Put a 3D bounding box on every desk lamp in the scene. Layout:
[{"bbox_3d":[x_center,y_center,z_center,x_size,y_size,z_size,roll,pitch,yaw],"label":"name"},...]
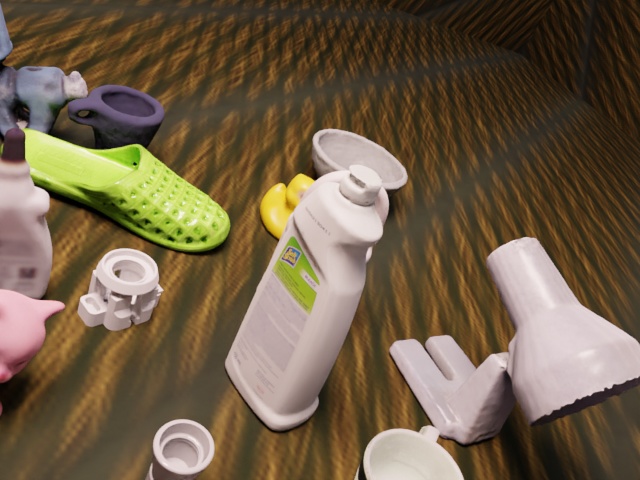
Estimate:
[{"bbox_3d":[0.193,0.117,0.584,0.118,0.213,0.202,1,40,-35],"label":"desk lamp"}]

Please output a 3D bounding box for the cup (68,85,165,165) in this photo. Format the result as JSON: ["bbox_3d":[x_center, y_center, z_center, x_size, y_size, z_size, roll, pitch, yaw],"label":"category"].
[{"bbox_3d":[-0.266,-0.137,0.734,0.118,0.095,0.091,-10,47,-43],"label":"cup"}]

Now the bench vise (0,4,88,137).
[{"bbox_3d":[-0.382,-0.232,0.668,0.208,0.219,0.121,1,40,-35],"label":"bench vise"}]

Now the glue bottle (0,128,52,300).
[{"bbox_3d":[-0.266,-0.019,0.490,0.078,0.173,0.037,5,38,-30],"label":"glue bottle"}]

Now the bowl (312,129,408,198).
[{"bbox_3d":[0.054,-0.108,0.940,0.168,0.074,0.167,19,33,-12],"label":"bowl"}]

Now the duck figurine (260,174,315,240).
[{"bbox_3d":[-0.033,-0.051,0.785,0.078,0.086,0.104,-3,42,-38],"label":"duck figurine"}]

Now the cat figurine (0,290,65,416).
[{"bbox_3d":[-0.259,0.073,0.414,0.128,0.117,0.067,11,35,-24],"label":"cat figurine"}]

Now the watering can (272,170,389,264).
[{"bbox_3d":[0.004,0.002,0.633,0.101,0.194,0.172,4,38,-31],"label":"watering can"}]
